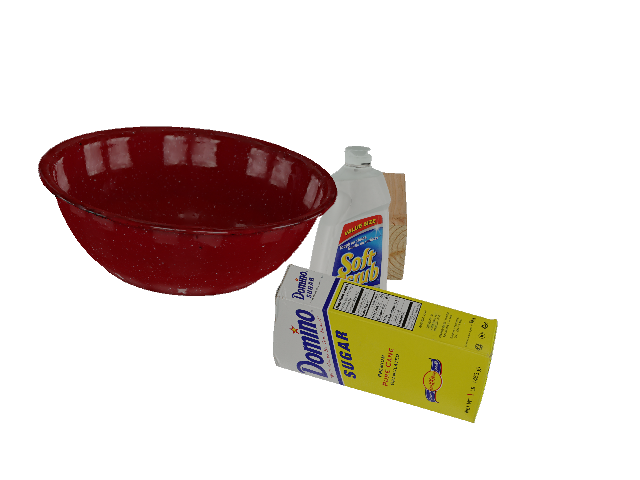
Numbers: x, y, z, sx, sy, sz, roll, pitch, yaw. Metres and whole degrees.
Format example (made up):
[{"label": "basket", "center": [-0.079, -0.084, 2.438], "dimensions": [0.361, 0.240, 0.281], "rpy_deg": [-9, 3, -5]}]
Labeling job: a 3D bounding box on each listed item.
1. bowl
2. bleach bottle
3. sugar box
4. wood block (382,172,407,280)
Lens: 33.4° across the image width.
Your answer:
[{"label": "bowl", "center": [-0.074, -0.013, 0.590], "dimensions": [0.162, 0.055, 0.162], "rpy_deg": [6, 22, -3]}, {"label": "bleach bottle", "center": [0.030, 0.015, 1.256], "dimensions": [0.102, 0.251, 0.068], "rpy_deg": [-2, 16, -17]}, {"label": "sugar box", "center": [0.050, 0.085, 0.867], "dimensions": [0.176, 0.093, 0.048], "rpy_deg": [12, 46, 9]}, {"label": "wood block", "center": [0.084, -0.027, 1.628], "dimensions": [0.091, 0.090, 0.206], "rpy_deg": [3, 25, 2]}]
